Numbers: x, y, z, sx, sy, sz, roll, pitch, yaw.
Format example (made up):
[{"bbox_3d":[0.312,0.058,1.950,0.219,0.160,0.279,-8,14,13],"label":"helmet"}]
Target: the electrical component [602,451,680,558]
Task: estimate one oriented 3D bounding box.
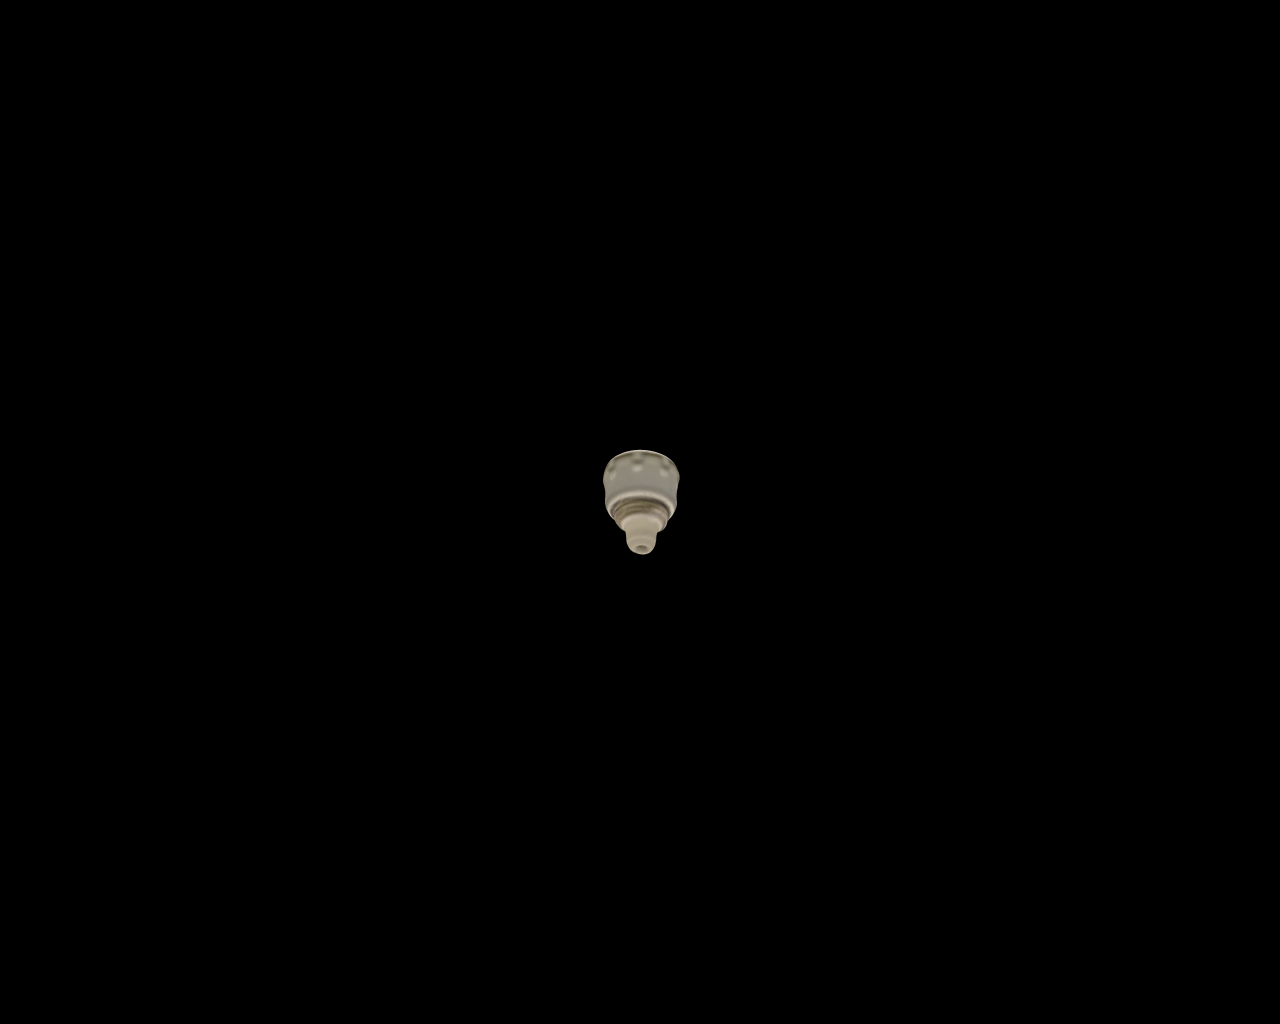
[{"bbox_3d":[0.001,-0.003,0.650,0.048,0.062,0.048,0,-34,0],"label":"electrical component"}]
